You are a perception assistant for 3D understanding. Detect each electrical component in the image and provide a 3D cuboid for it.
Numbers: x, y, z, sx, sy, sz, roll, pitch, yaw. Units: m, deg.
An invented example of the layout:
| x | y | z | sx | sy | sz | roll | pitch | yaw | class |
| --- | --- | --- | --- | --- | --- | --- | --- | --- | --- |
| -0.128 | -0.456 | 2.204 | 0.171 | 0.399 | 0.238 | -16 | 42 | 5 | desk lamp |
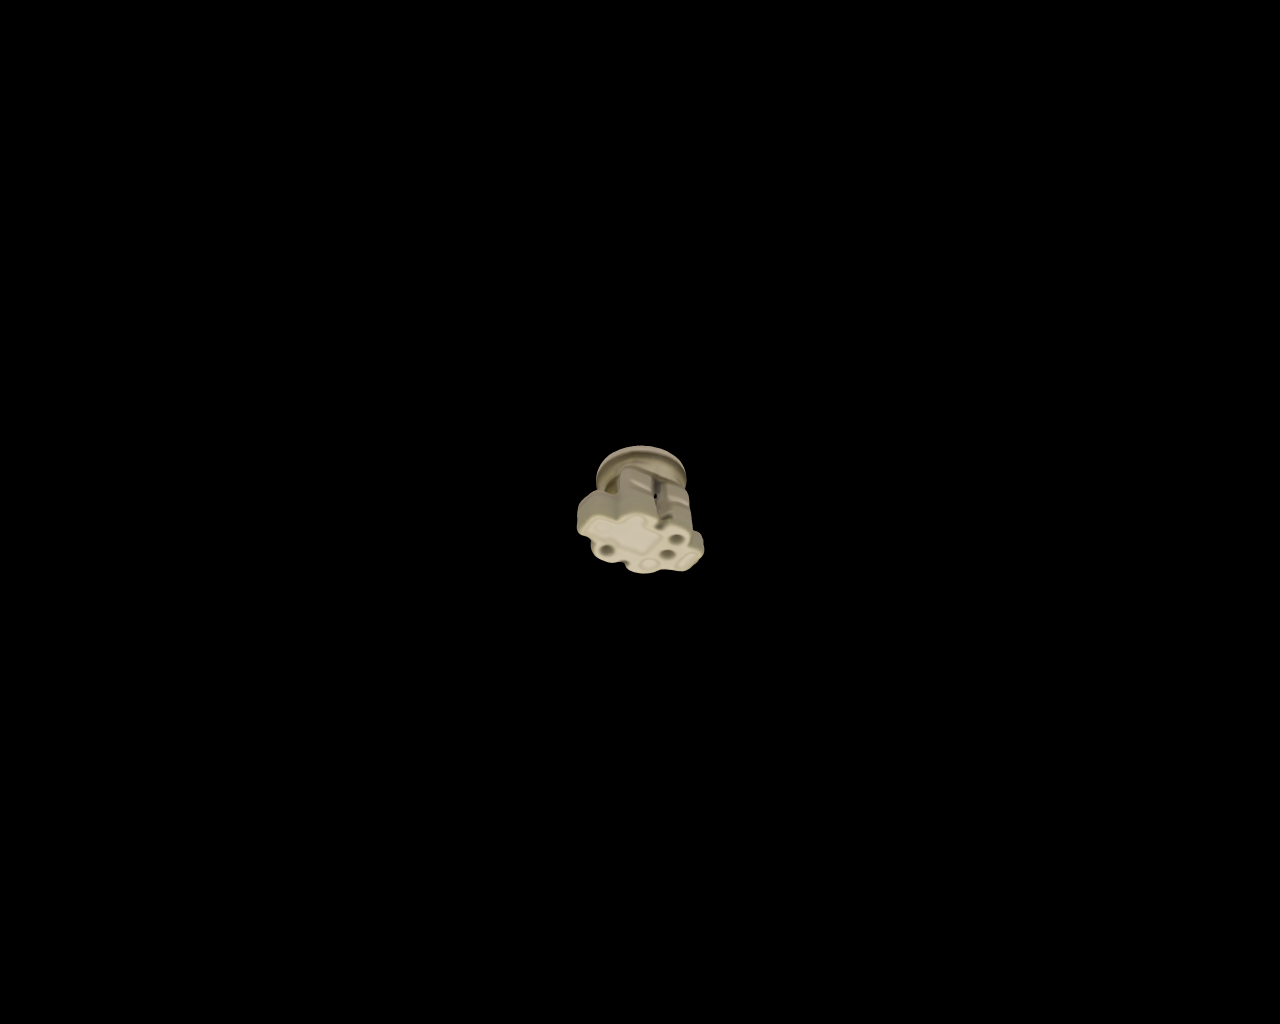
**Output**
| x | y | z | sx | sy | sz | roll | pitch | yaw | class |
| --- | --- | --- | --- | --- | --- | --- | --- | --- | --- |
| 0.001 | -0.003 | 0.650 | 0.078 | 0.057 | 0.058 | 21 | -45 | -24 | electrical component |
